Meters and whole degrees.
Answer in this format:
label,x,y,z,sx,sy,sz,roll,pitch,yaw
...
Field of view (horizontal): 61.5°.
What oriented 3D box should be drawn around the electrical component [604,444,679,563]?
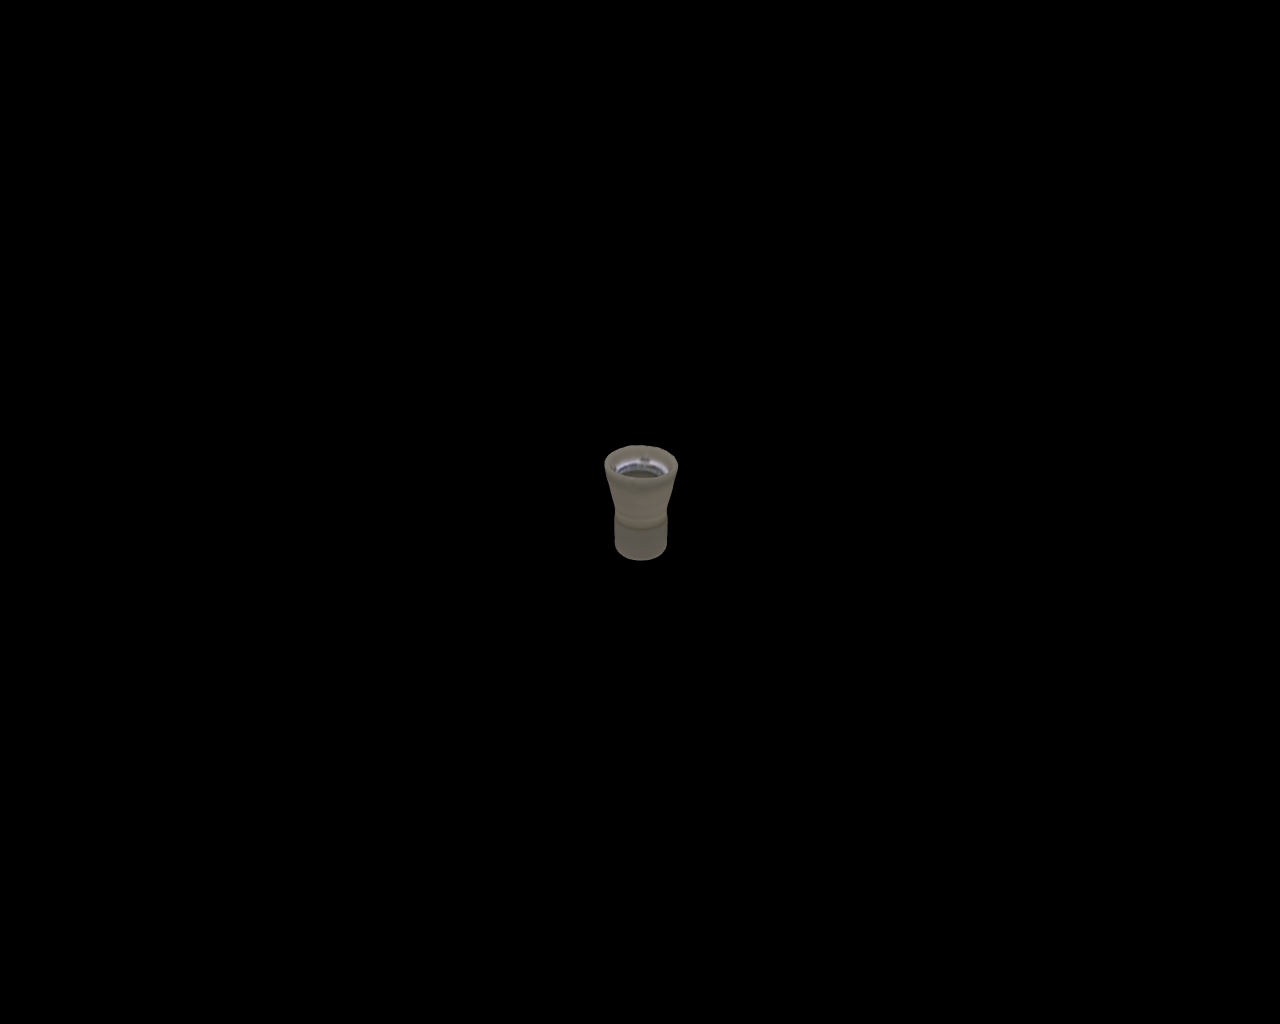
label,x,y,z,sx,sy,sz,roll,pitch,yaw
electrical component,0.001,-0.003,0.650,0.044,0.065,0.044,0,32,0
